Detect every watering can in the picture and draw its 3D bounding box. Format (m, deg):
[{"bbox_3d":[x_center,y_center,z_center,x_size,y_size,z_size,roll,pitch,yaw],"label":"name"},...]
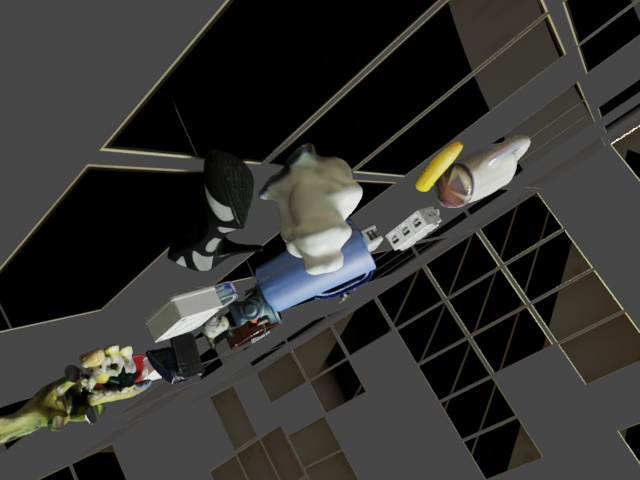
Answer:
[{"bbox_3d":[0.378,-0.145,1.262,0.226,0.341,0.105,-25,-105,-17],"label":"watering can"}]

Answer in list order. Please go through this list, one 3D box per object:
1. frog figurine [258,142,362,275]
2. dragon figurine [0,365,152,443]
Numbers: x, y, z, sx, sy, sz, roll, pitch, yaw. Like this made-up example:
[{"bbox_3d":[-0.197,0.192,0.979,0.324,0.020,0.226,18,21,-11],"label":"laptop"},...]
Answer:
[{"bbox_3d":[0.002,-0.036,0.716,0.161,0.136,0.122,59,-165,14],"label":"frog figurine"},{"bbox_3d":[-0.566,0.359,1.088,0.124,0.242,0.406,70,-168,18],"label":"dragon figurine"}]
